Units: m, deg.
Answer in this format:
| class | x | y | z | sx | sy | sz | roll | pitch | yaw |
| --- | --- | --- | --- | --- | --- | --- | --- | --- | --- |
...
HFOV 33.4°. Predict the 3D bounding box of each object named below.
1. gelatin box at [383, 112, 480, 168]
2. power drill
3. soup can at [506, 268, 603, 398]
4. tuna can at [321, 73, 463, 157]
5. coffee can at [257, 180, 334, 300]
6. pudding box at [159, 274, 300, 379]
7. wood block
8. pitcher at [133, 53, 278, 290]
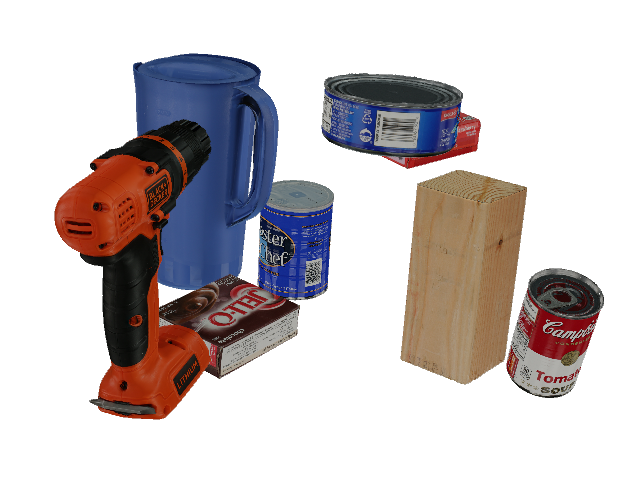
| class | x | y | z | sx | sy | sz | roll | pitch | yaw |
| --- | --- | --- | --- | --- | --- | --- | --- | --- | --- |
| gelatin box | 0.073 | -0.090 | 0.860 | 0.073 | 0.030 | 0.089 | -15 | 28 | -31 |
| power drill | -0.121 | 0.018 | 0.769 | 0.057 | 0.188 | 0.184 | 4 | 24 | 19 |
| soup can | 0.213 | 0.086 | 0.981 | 0.068 | 0.102 | 0.068 | 5 | 36 | -4 |
| tuna can | 0.044 | -0.078 | 0.659 | 0.086 | 0.034 | 0.086 | 4 | 20 | -2 |
| coffee can | -0.036 | -0.002 | 1.497 | 0.103 | 0.140 | 0.103 | 3 | 25 | -1 |
| pudding box | -0.088 | 0.077 | 0.992 | 0.090 | 0.039 | 0.113 | 21 | 32 | 33 |
| wood block | 0.156 | 0.038 | 1.168 | 0.090 | 0.206 | 0.090 | 18 | 24 | 35 |
| pitcher | -0.127 | -0.071 | 1.146 | 0.145 | 0.243 | 0.149 | 0 | 22 | -9 |
